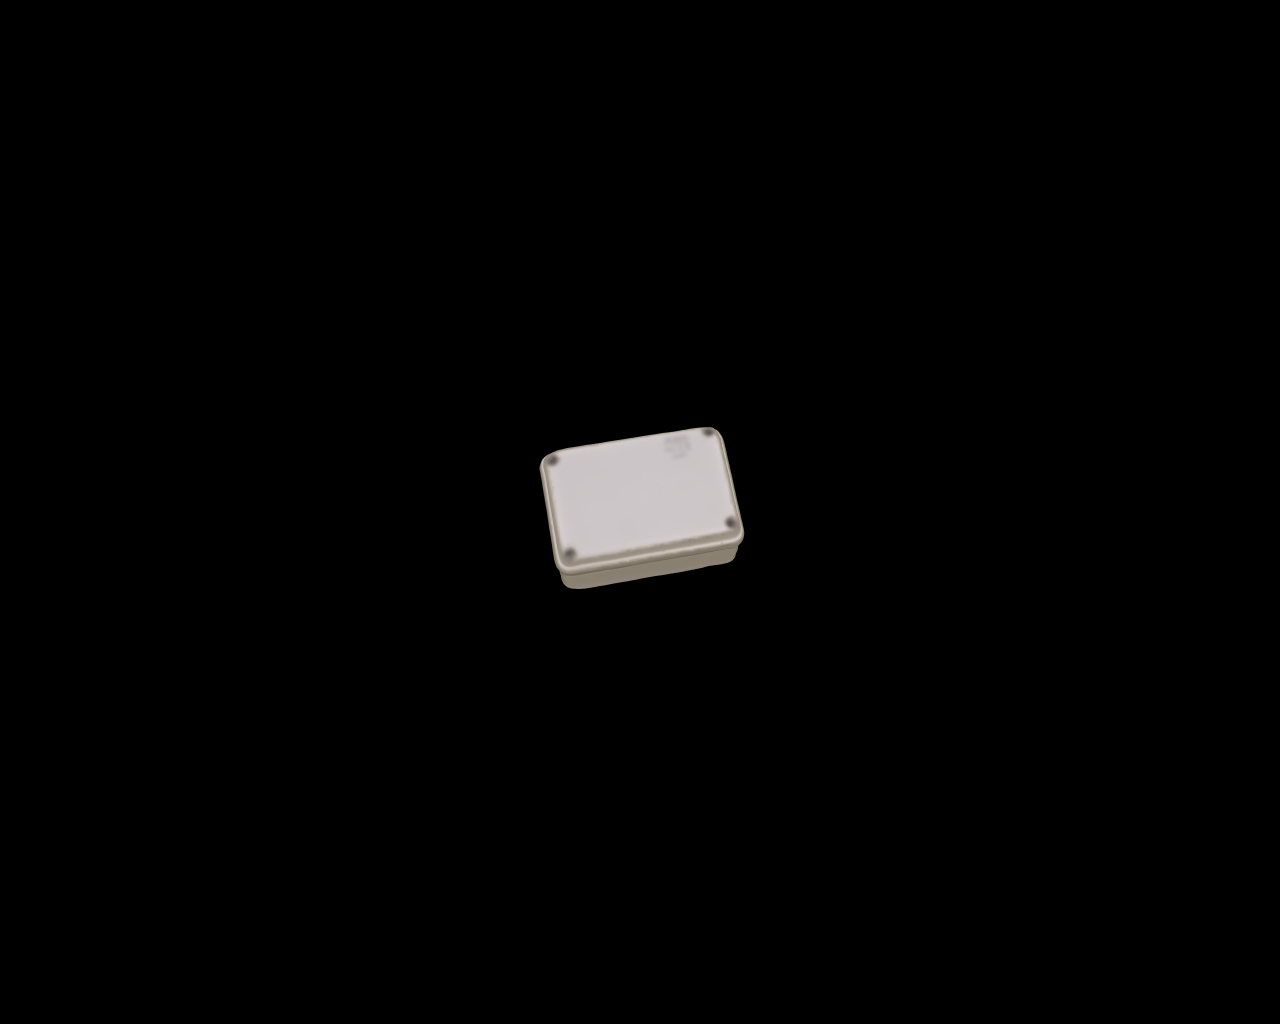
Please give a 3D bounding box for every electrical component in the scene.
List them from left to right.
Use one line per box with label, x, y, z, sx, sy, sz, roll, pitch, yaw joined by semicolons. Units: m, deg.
electrical component;0.001;-0.003;0.650;0.113;0.078;0.057;-10;-20;-3
